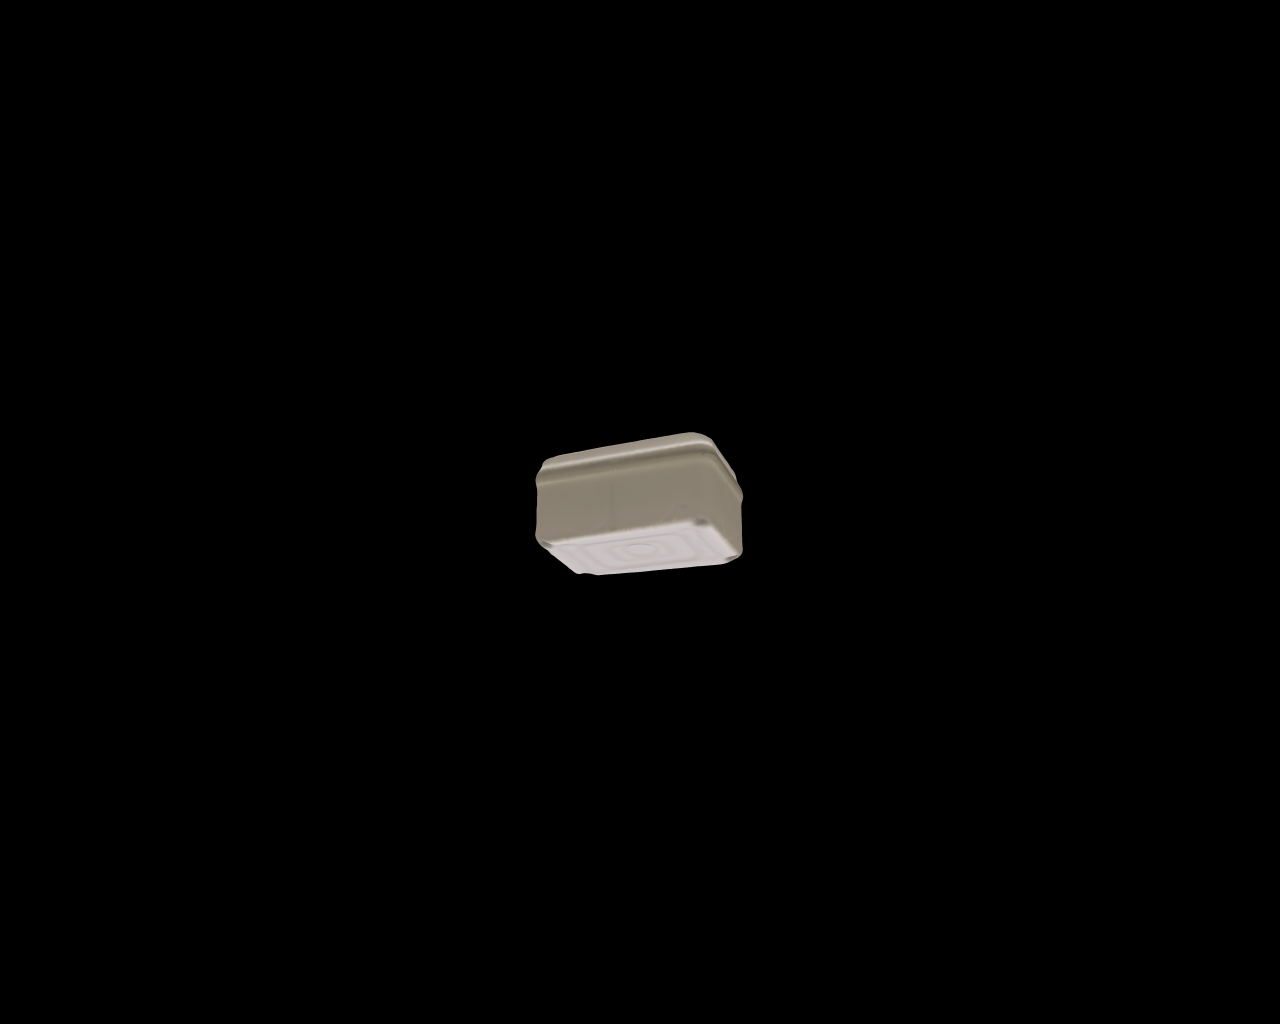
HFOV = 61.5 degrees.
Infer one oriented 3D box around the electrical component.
[{"bbox_3d":[0.001,-0.003,0.650,0.113,0.057,0.078,-8,-23,18],"label":"electrical component"}]
